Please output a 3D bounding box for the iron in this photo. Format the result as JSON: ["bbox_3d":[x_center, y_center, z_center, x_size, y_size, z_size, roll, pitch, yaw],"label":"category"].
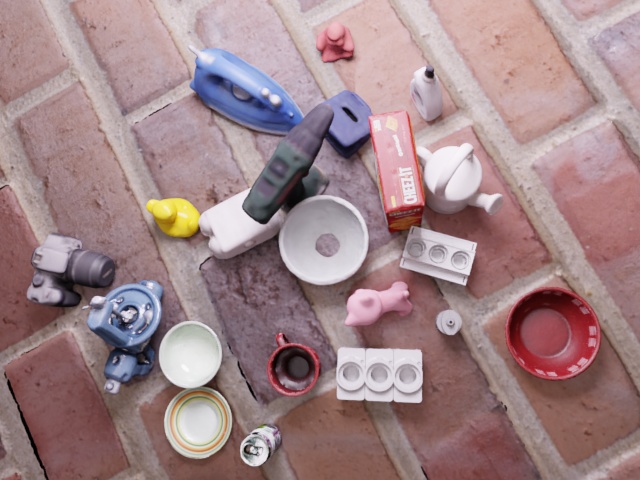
[{"bbox_3d":[-0.137,-0.290,1.102,0.258,0.141,0.119,30,87,10],"label":"iron"}]

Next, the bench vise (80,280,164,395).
[{"bbox_3d":[-0.348,0.171,1.023,0.121,0.220,0.207,-7,81,6],"label":"bench vise"}]

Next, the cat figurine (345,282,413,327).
[{"bbox_3d":[0.102,0.114,1.027,0.127,0.118,0.067,-17,80,5],"label":"cat figurine"}]

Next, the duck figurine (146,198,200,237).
[{"bbox_3d":[-0.289,-0.049,1.115,0.104,0.086,0.077,25,86,10],"label":"duck figurine"}]

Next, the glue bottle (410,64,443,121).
[{"bbox_3d":[0.195,-0.279,1.042,0.037,0.173,0.078,-32,79,2],"label":"glue bottle"}]

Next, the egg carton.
[{"bbox_3d":[-0.153,-0.032,1.104,0.150,0.069,0.107,-28,80,3],"label":"egg carton"}]

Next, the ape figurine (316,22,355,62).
[{"bbox_3d":[0.032,-0.394,1.120,0.077,0.092,0.076,31,87,10],"label":"ape figurine"}]

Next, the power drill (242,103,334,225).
[{"bbox_3d":[-0.044,-0.123,1.032,0.075,0.208,0.230,37,88,11],"label":"power drill"}]

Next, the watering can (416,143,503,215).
[{"bbox_3d":[0.239,-0.109,1.003,0.172,0.194,0.101,17,84,9],"label":"watering can"}]

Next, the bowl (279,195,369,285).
[{"bbox_3d":[0.010,0.004,1.076,0.167,0.075,0.167,-1,82,7],"label":"bowl"}]

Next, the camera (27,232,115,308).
[{"bbox_3d":[-0.484,0.066,1.116,0.136,0.101,0.143,12,84,9],"label":"camera"}]

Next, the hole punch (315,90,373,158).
[{"bbox_3d":[0.051,-0.231,1.095,0.101,0.091,0.108,-42,79,0],"label":"hole punch"}]
